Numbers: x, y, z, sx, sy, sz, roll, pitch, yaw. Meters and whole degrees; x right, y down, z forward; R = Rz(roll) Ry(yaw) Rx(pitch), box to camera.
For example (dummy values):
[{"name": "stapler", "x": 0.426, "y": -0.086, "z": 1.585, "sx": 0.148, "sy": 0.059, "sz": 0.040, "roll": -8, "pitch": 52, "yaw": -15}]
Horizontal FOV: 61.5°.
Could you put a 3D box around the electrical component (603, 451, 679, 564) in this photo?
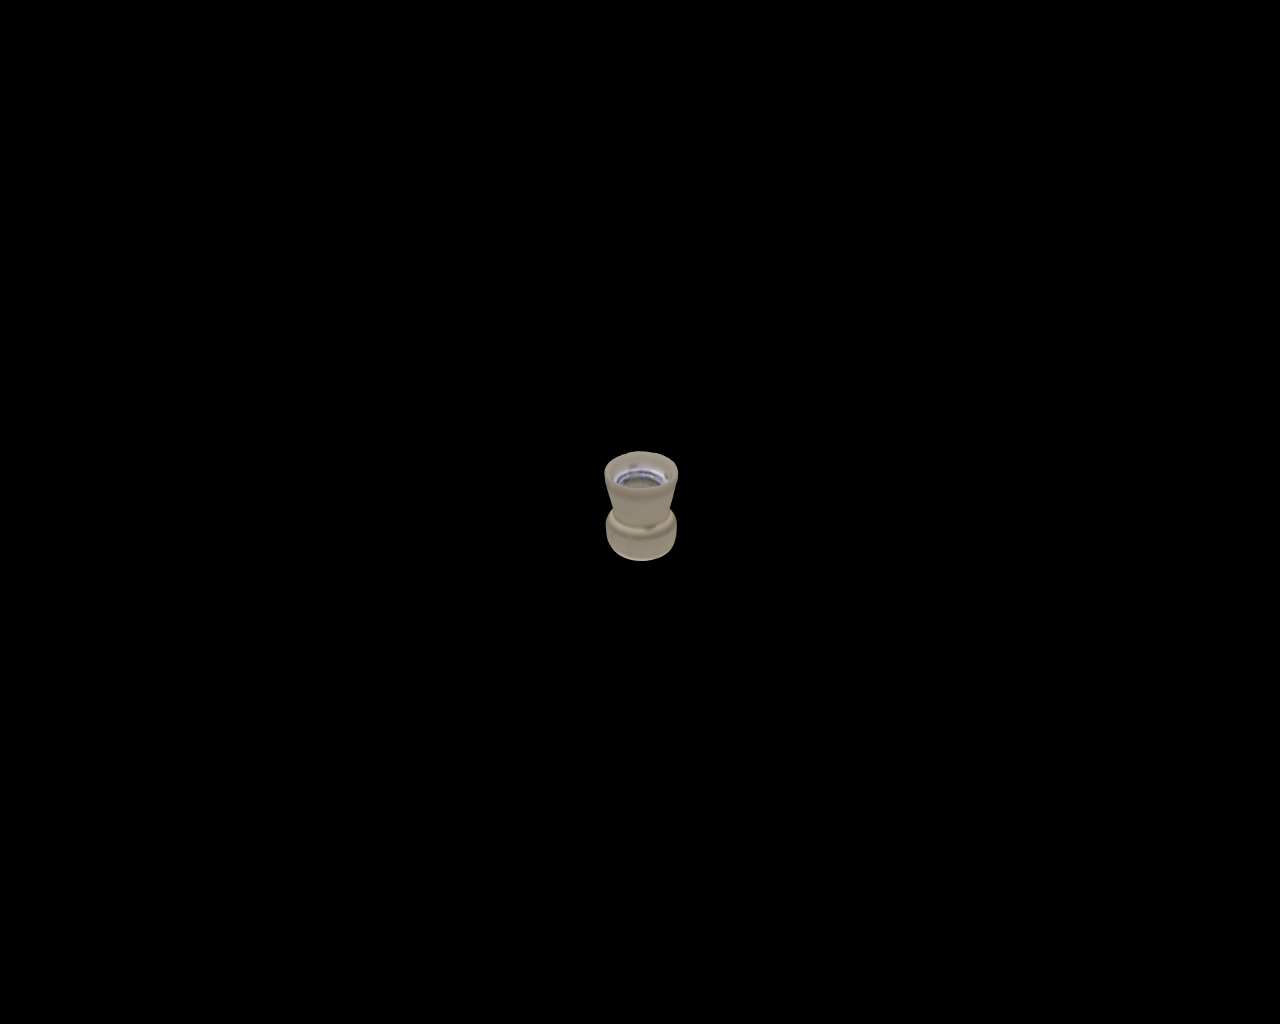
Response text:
[{"name": "electrical component", "x": 0.001, "y": -0.003, "z": 0.650, "sx": 0.045, "sy": 0.055, "sz": 0.045, "roll": 0, "pitch": 33, "yaw": 0}]
